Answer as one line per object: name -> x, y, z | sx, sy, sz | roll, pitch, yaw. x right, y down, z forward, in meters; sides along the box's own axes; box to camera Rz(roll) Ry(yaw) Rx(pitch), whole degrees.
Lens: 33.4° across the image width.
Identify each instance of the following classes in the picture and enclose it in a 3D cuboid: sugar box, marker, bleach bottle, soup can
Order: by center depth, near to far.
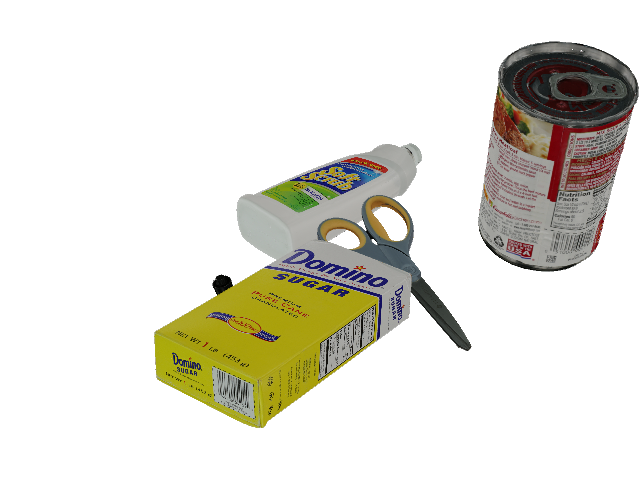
soup can -> 0.121, -0.042, 0.555 | 0.068, 0.102, 0.068 | 0, 44, 0
sugar box -> -0.021, 0.058, 0.744 | 0.093, 0.048, 0.175 | 21, 36, 31
marker -> -0.082, 0.083, 1.057 | 0.020, 0.121, 0.020 | -11, 35, 8
bleach bottle -> 0.024, -0.062, 1.307 | 0.250, 0.068, 0.103 | -31, 44, -33

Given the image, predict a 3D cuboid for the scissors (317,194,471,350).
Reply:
scissors -> 0.055, 0.029, 0.910 | 0.096, 0.016, 0.202 | -10, 41, -5
